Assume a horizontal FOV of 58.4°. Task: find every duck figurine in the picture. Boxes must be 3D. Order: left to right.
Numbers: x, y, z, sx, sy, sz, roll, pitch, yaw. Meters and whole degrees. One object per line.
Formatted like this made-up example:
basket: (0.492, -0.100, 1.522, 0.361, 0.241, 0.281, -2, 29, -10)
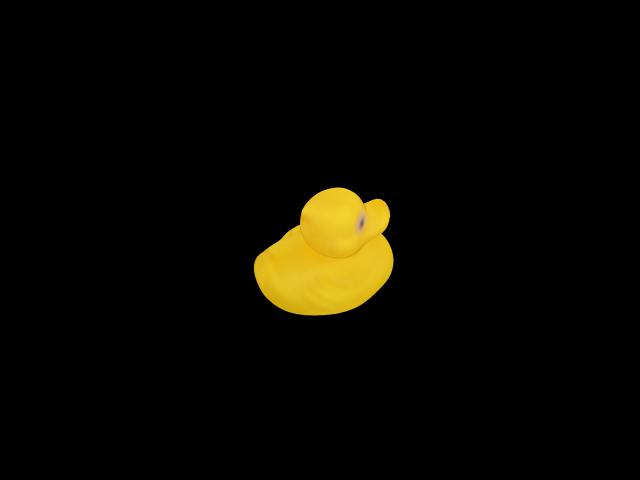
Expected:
duck figurine: (0.004, 0.001, 0.400, 0.104, 0.086, 0.077, -15, 54, -11)
